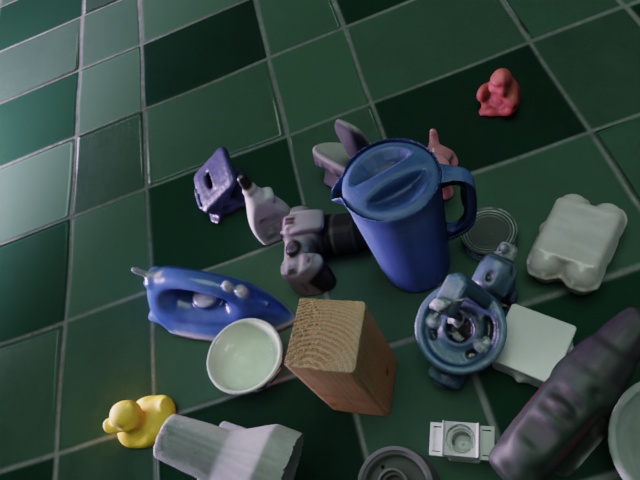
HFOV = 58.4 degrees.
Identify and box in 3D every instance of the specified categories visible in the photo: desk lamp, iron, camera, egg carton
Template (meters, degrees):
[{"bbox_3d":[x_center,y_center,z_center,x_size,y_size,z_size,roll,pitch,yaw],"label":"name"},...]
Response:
[{"bbox_3d":[-0.104,0.290,0.734,0.202,0.214,0.118,10,64,25],"label":"desk lamp"},{"bbox_3d":[-0.176,0.088,0.928,0.257,0.142,0.119,4,61,22],"label":"iron"},{"bbox_3d":[0.009,0.003,0.939,0.136,0.101,0.143,-8,58,16],"label":"camera"},{"bbox_3d":[0.369,0.004,0.829,0.107,0.070,0.150,21,69,29],"label":"egg carton"}]

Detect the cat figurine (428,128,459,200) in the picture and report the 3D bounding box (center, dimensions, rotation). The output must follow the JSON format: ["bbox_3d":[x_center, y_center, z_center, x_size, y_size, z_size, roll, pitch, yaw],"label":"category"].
[{"bbox_3d":[0.186,-0.124,0.943,0.067,0.118,0.128,0,60,20],"label":"cat figurine"}]

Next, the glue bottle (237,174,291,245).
[{"bbox_3d":[-0.098,-0.058,0.971,0.078,0.173,0.037,-26,55,3],"label":"glue bottle"}]

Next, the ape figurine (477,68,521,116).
[{"bbox_3d":[0.315,-0.261,0.997,0.076,0.092,0.077,-33,54,-2],"label":"ape figurine"}]

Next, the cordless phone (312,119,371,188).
[{"bbox_3d":[0.045,-0.156,0.972,0.147,0.185,0.094,30,73,32],"label":"cordless phone"}]

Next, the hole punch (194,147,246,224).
[{"bbox_3d":[-0.193,-0.104,1.084,0.101,0.091,0.108,-26,55,3],"label":"hole punch"}]

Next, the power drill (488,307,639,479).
[{"bbox_3d":[0.287,0.195,0.655,0.230,0.209,0.075,-44,56,-10],"label":"power drill"}]

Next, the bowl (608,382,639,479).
[{"bbox_3d":[0.420,0.244,0.660,0.167,0.075,0.167,-9,57,15],"label":"bowl"}]

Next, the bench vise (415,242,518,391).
[{"bbox_3d":[0.189,0.076,0.757,0.121,0.220,0.207,7,63,24],"label":"bench vise"}]

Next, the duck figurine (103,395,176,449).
[{"bbox_3d":[-0.283,0.274,0.887,0.104,0.086,0.077,-29,54,1],"label":"duck figurine"}]
